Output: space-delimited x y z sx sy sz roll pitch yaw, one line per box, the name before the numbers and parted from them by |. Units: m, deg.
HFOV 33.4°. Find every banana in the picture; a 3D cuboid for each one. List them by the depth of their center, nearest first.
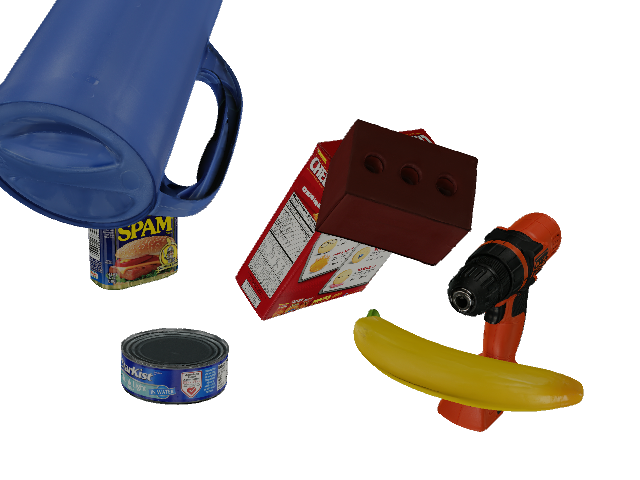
banana | 0.092 0.088 0.787 0.198 0.037 0.069 20 37 38

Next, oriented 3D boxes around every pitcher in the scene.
pitcher | -0.141 -0.133 0.802 0.145 0.242 0.149 -3 -40 25

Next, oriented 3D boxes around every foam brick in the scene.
foam brick | 0.044 -0.027 0.621 0.078 0.053 0.051 16 -29 -11

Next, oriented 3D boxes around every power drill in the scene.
power drill | 0.158 0.080 0.985 0.057 0.188 0.184 24 32 27

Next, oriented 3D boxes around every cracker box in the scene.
cracker box | 0.023 -0.019 1.147 0.163 0.072 0.214 -13 -33 -43

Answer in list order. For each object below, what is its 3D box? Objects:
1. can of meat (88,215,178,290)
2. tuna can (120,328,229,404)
can of meat | -0.203 0.000 1.159 0.101 0.084 0.058 -14 25 -40
tuna can | -0.116 0.100 0.851 0.086 0.034 0.086 4 14 -1
